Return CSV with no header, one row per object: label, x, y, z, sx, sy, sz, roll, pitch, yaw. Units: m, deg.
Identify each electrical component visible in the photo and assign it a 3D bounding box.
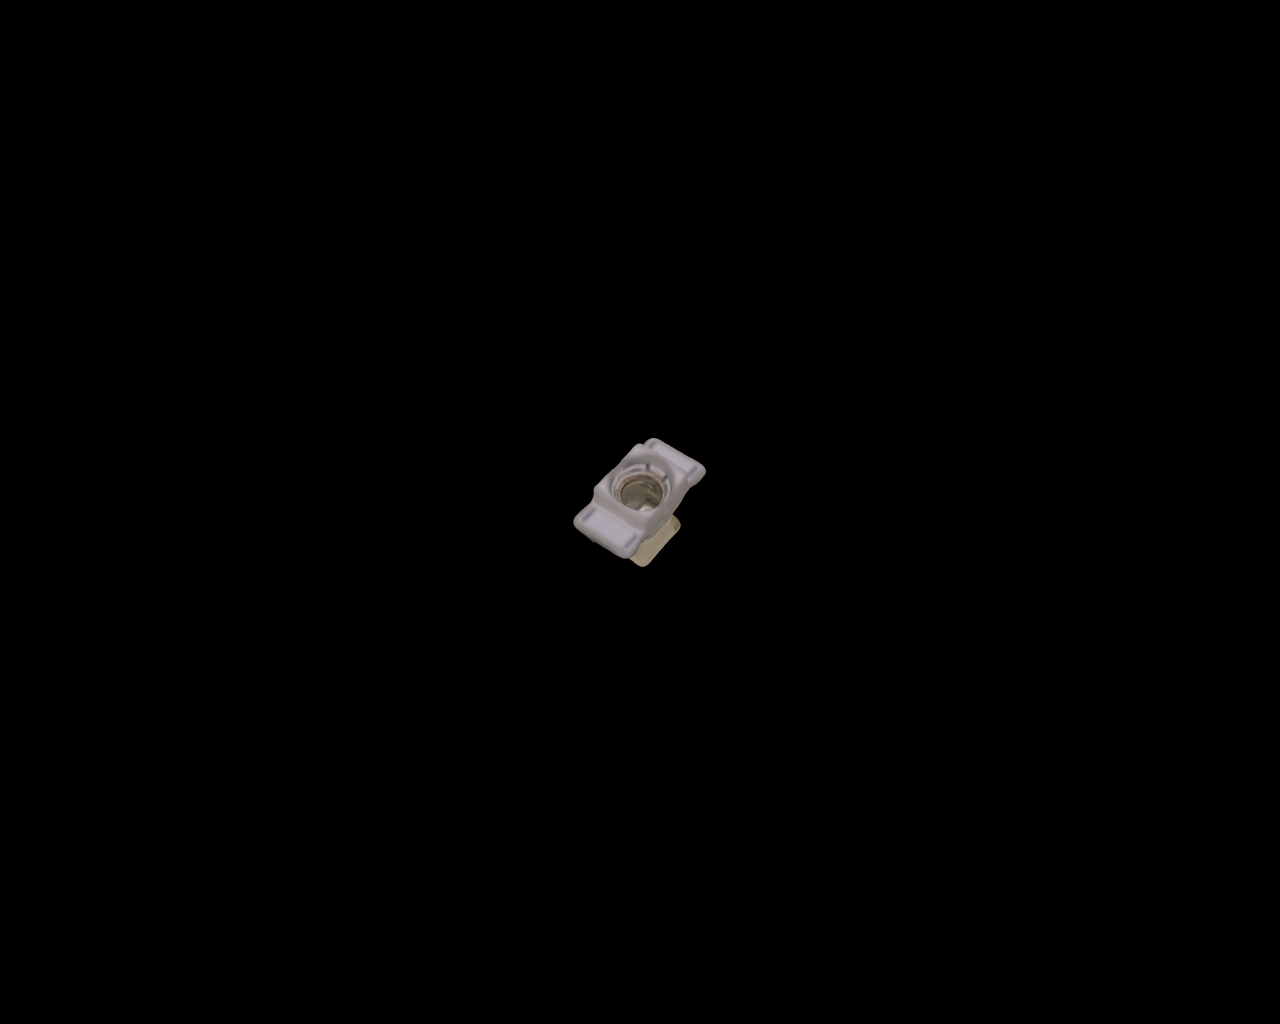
electrical component,0.001,-0.003,0.650,0.042,0.081,0.063,33,-28,20
